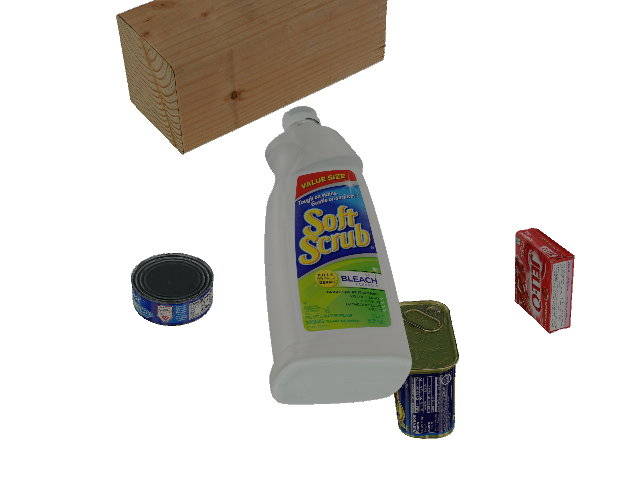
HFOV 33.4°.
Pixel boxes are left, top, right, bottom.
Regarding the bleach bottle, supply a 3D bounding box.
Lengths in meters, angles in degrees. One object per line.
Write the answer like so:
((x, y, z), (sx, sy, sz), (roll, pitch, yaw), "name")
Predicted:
((-0.004, -0.001, 0.810), (0.102, 0.251, 0.068), (0, -37, -17), "bleach bottle")

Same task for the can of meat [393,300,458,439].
((0.093, 0.118, 0.972), (0.057, 0.084, 0.102), (-4, 32, 1), "can of meat")

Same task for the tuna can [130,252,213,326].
((-0.155, 0.051, 1.120), (0.086, 0.034, 0.086), (3, 35, -2), "tuna can")

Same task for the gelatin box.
((0.234, 0.041, 1.125), (0.030, 0.089, 0.073), (-13, 29, -16), "gelatin box")

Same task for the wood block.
((-0.052, -0.167, 0.887), (0.205, 0.091, 0.090), (-28, 53, -24), "wood block")
